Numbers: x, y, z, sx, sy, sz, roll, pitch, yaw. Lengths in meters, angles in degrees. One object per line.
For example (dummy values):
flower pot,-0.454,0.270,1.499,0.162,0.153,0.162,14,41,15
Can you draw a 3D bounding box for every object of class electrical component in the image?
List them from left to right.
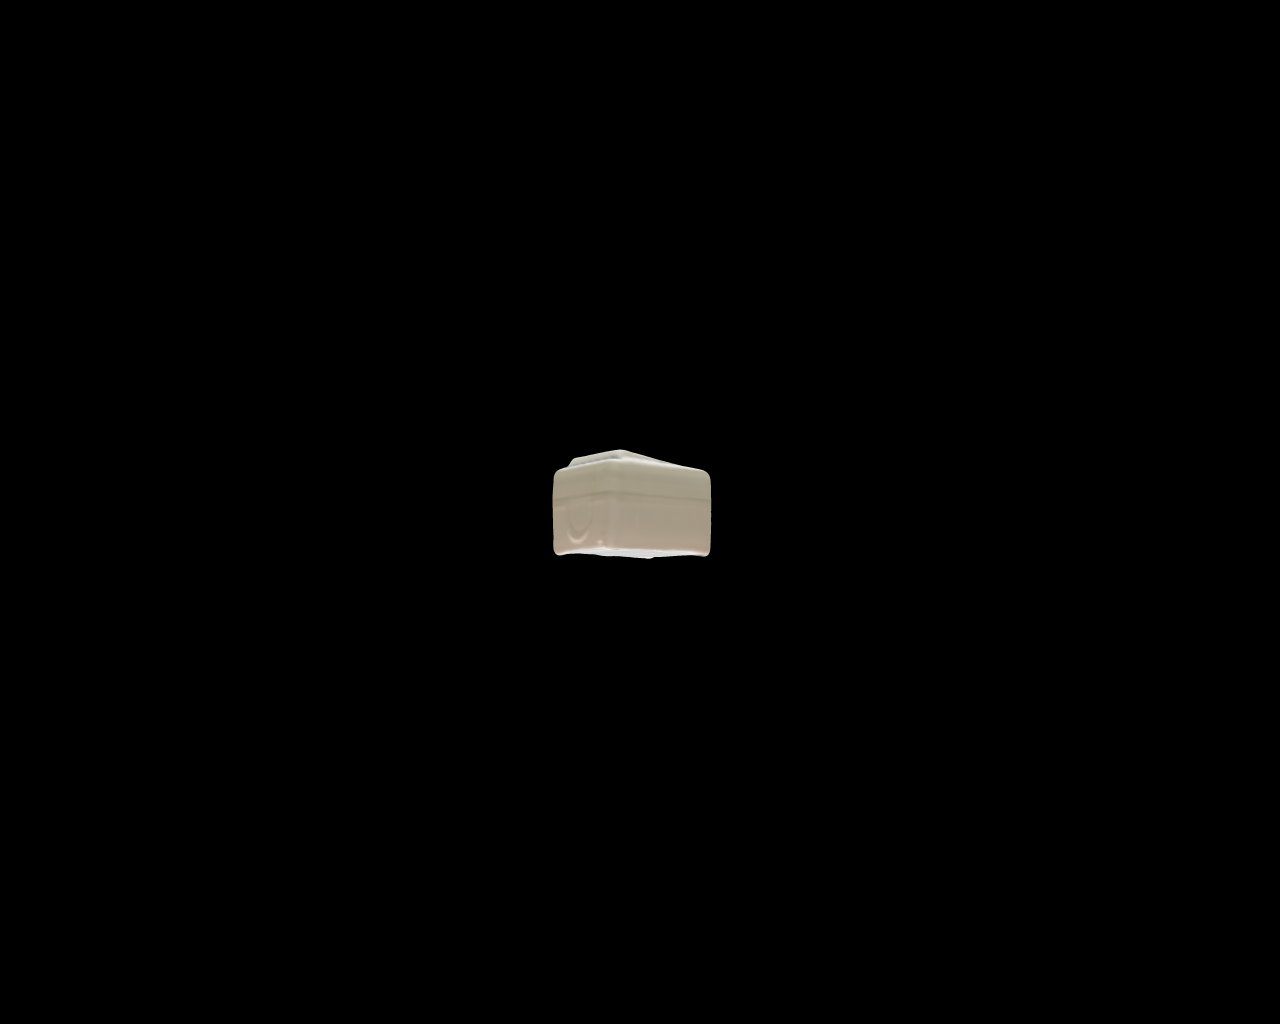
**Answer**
electrical component,0.001,-0.003,0.650,0.096,0.061,0.061,5,-8,-40
